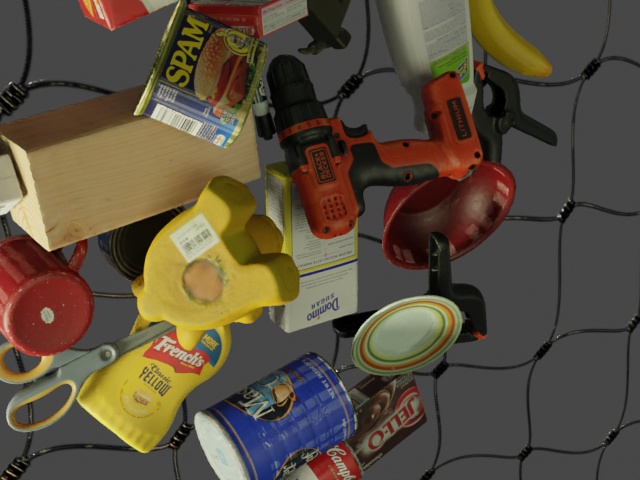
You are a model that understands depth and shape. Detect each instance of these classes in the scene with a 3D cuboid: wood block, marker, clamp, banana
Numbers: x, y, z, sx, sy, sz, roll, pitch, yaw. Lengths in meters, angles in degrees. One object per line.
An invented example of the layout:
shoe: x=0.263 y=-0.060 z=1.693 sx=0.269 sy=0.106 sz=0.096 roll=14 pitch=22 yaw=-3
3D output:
wood block: x=-0.165 y=-0.075 z=0.932 sx=0.205 sy=0.090 sz=0.091 roll=-22 pitch=120 yaw=-28
marker: x=-0.063 y=-0.151 z=1.021 sx=0.020 sy=0.020 sz=0.121 roll=-28 pitch=123 yaw=-23
clamp: x=0.133 y=0.070 z=1.215 sx=0.209 sy=0.036 sz=0.165 roll=19 pitch=123 yaw=-42
clamp: x=0.195 y=-0.125 z=1.201 sx=0.120 sy=0.039 sz=0.171 roll=-52 pitch=125 yaw=-13
banana: x=0.187 y=-0.237 z=1.135 sx=0.197 sy=0.070 sz=0.037 roll=54 pitch=40 yaw=-43

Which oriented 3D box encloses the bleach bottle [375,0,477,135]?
bleach bottle: x=0.109 y=-0.200 z=1.095 sx=0.102 sy=0.068 sz=0.251 roll=-28 pitch=125 yaw=-24

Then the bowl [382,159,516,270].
bowl: x=0.129 y=-0.042 z=1.157 sx=0.162 sy=0.055 sz=0.162 roll=-19 pitch=143 yaw=-15

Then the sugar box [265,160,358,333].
sugar box: x=-0.008 y=0.001 z=1.108 sx=0.093 sy=0.048 sz=0.176 roll=-14 pitch=120 yaw=-30

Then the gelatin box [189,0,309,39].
gelatin box: x=-0.063 y=-0.203 z=0.944 sx=0.089 sy=0.073 sz=0.030 roll=-42 pitch=134 yaw=-52

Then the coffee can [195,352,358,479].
coffee can: x=-0.046 y=0.195 z=1.123 sx=0.140 sy=0.103 sz=0.103 roll=-27 pitch=122 yaw=-24

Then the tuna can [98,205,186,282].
tuna can: x=-0.164 y=-0.004 z=1.002 sx=0.086 sy=0.034 sz=0.086 roll=-14 pitch=116 yaw=-30

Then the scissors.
scissors: x=-0.216 y=0.095 z=0.990 sx=0.201 sy=0.016 sz=0.096 roll=-40 pitch=103 yaw=-10

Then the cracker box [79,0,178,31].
cracker box: x=-0.121 y=-0.295 z=0.888 sx=0.213 sy=0.072 sz=0.164 roll=-30 pitch=122 yaw=-21

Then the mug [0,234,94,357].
mug: x=-0.242 y=0.041 z=0.935 sx=0.093 sy=0.082 sz=0.117 roll=40 pitch=84 yaw=-39

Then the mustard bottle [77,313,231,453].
mustard bottle: x=-0.144 y=0.107 z=1.044 sx=0.096 sy=0.058 sz=0.191 roll=43 pitch=81 yaw=-18

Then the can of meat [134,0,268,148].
can of meat: x=-0.096 y=-0.135 z=0.881 sx=0.084 sy=0.058 sz=0.102 roll=23 pitch=60 yaw=-14

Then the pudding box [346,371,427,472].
pudding box: x=0.067 y=0.205 z=1.247 sx=0.113 sy=0.039 sz=0.090 roll=-33 pitch=125 yaw=-20

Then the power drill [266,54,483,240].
power drill: x=0.052 y=-0.107 z=1.037 sx=0.187 sy=0.057 sz=0.184 roll=-15 pitch=85 yaw=-13

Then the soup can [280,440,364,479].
soup can: x=-0.011 y=0.268 z=1.201 sx=0.102 sy=0.069 sz=0.068 roll=-32 pitch=124 yaw=-20
